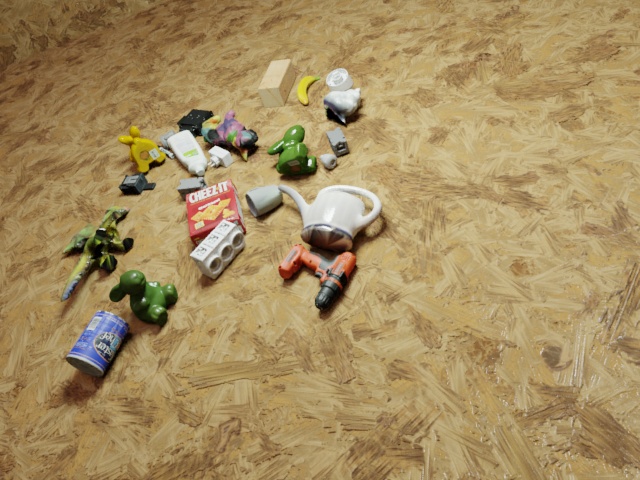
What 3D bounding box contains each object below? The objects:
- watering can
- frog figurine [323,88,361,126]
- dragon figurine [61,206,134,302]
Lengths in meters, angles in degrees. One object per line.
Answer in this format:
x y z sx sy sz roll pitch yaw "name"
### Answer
0.005 -0.076 1.501 0.348 0.101 0.229 6 51 22 "watering can"
0.093 -0.509 1.876 0.161 0.121 0.138 -49 32 -12 "frog figurine"
-0.752 0.025 1.684 0.242 0.120 0.419 -2 43 40 "dragon figurine"
